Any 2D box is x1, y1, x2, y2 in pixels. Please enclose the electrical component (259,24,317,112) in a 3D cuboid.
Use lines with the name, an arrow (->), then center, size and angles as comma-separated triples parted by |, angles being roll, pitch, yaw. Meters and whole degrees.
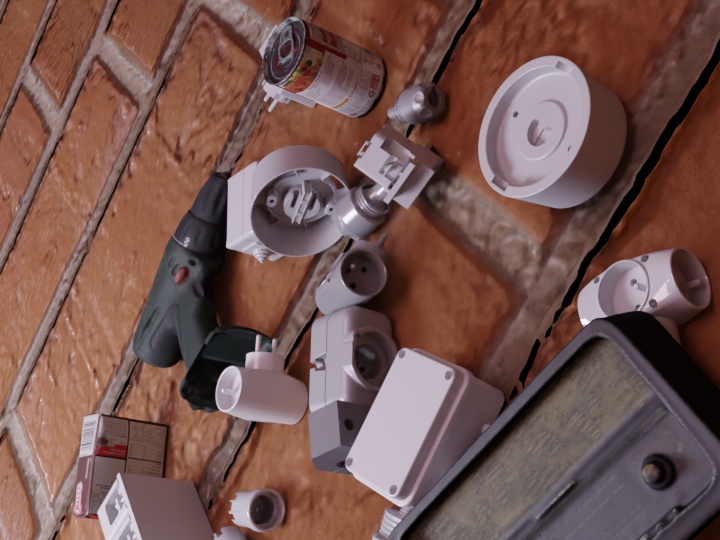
electrical component -> -0.079, -0.203, 1.144 | 0.075, 0.047, 0.083 | -51, 42, 27

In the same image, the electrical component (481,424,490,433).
electrical component -> 0.095, 0.146, 0.792 | 0.048, 0.048, 0.062 | -13, 60, 49

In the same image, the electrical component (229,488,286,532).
electrical component -> -0.098, 0.225, 1.014 | 0.046, 0.040, 0.040 | -14, 66, 55

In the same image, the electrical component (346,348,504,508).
electrical component -> 0.049, 0.124, 0.831 | 0.078, 0.057, 0.113 | 20, 82, 53

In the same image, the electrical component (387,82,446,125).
electrical component -> 0.048, -0.147, 0.971 | 0.061, 0.035, 0.035 | -9, 70, 53

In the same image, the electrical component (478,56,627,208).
electrical component -> 0.148, -0.098, 0.801 | 0.108, 0.060, 0.108 | -23, 59, 46

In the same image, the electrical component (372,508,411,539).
electrical component -> 0.029, 0.223, 0.846 | 0.043, 0.043, 0.081 | 14, 88, 53

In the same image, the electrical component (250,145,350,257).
electrical component -> -0.057, -0.068, 1.025 | 0.099, 0.099, 0.064 | -42, 41, 35

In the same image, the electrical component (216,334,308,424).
electrical component -> -0.091, 0.101, 1.019 | 0.044, 0.077, 0.079 | -18, 63, 48

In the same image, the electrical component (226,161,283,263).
electrical component -> -0.094, -0.055, 1.094 | 0.061, 0.062, 0.096 | -26, 57, 44

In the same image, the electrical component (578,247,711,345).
electrical component -> 0.190, 0.035, 0.710 | 0.077, 0.044, 0.079 | -29, 55, 43

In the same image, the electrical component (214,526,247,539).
electrical component -> -0.120, 0.271, 1.024 | 0.046, 0.040, 0.040 | 41, 109, 57

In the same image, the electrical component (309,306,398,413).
electrical component -> -0.005, 0.083, 0.934 | 0.059, 0.054, 0.095 | -21, 61, 47

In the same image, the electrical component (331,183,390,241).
electrical component -> 0.007, -0.059, 0.982 | 0.062, 0.043, 0.043 | -42, 47, 34

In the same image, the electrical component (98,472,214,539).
electrical component -> -0.197, 0.282, 1.076 | 0.061, 0.089, 0.150 | -58, 40, 20

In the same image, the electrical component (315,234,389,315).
electrical component -> 0.000, 0.000, 0.961 | 0.079, 0.044, 0.077 | -56, 5, -25

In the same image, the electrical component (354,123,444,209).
electrical component -> 0.032, -0.092, 0.935 | 0.042, 0.064, 0.081 | -55, -1, 23
